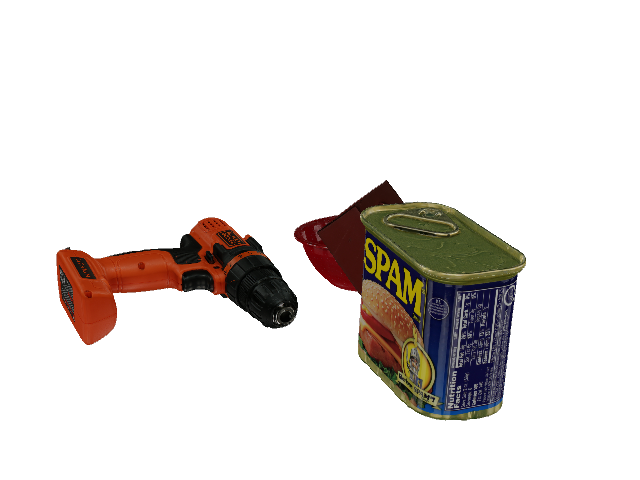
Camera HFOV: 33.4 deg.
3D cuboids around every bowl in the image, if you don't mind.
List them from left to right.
[{"bbox_3d":[0.055,0.014,1.085,0.162,0.055,0.162,-3,13,1],"label":"bowl"}]

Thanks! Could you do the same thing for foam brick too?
[{"bbox_3d":[0.047,0.004,0.851,0.051,0.078,0.052,-34,3,41],"label":"foam brick"}]

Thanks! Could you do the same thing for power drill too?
[{"bbox_3d":[-0.132,0.042,0.962,0.187,0.057,0.185,-9,26,-26],"label":"power drill"}]

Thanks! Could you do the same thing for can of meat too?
[{"bbox_3d":[0.059,0.036,0.562,0.057,0.084,0.102,-6,23,-22],"label":"can of meat"}]
